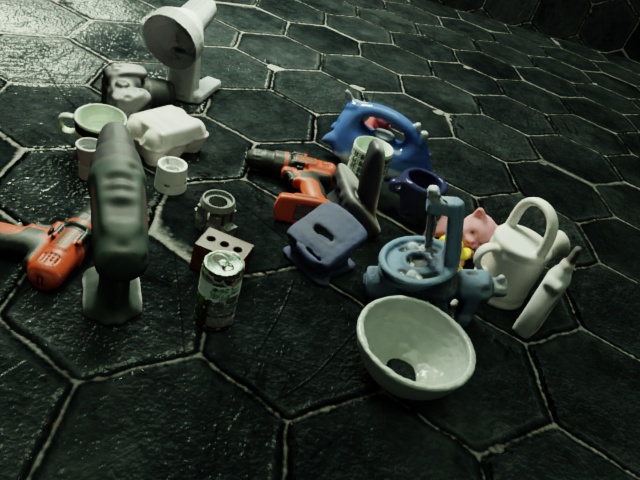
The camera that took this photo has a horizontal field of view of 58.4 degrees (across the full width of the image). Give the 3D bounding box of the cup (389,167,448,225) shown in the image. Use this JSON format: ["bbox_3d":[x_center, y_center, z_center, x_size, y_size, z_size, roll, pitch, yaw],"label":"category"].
[{"bbox_3d":[0.176,-0.078,1.100,0.118,0.095,0.091,1,39,-23],"label":"cup"}]

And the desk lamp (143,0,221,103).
[{"bbox_3d":[-0.288,-0.411,1.236,0.118,0.213,0.203,21,36,4],"label":"desk lamp"}]

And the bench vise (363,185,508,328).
[{"bbox_3d":[0.189,0.020,0.868,0.208,0.220,0.121,5,37,-17],"label":"bench vise"}]

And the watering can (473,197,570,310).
[{"bbox_3d":[0.340,0.014,0.964,0.173,0.194,0.100,-19,49,-40],"label":"watering can"}]

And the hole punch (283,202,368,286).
[{"bbox_3d":[0.008,0.003,0.922,0.101,0.091,0.108,-21,51,-41],"label":"hole punch"}]

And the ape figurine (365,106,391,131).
[{"bbox_3d":[0.137,-0.267,1.335,0.078,0.092,0.076,-11,44,-34],"label":"ape figurine"}]

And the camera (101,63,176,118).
[{"bbox_3d":[-0.357,-0.292,1.145,0.137,0.101,0.142,-7,43,-31],"label":"camera"}]

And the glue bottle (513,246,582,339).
[{"bbox_3d":[0.367,0.078,0.909,0.037,0.173,0.078,35,39,23],"label":"glue bottle"}]

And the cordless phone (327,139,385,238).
[{"bbox_3d":[0.077,-0.111,1.022,0.094,0.185,0.147,3,38,-19],"label":"cordless phone"}]

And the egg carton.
[{"bbox_3d":[-0.291,-0.199,1.077,0.107,0.069,0.151,33,38,20],"label":"egg carton"}]

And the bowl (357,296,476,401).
[{"bbox_3d":[0.121,0.158,0.780,0.167,0.075,0.167,12,36,-9],"label":"bowl"}]

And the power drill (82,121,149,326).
[{"bbox_3d":[-0.258,-0.008,0.721,0.076,0.208,0.229,-1,40,-24],"label":"power drill"}]

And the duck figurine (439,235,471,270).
[{"bbox_3d":[0.209,0.028,0.981,0.105,0.086,0.077,11,36,-10],"label":"duck figurine"}]

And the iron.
[{"bbox_3d":[0.144,-0.221,1.234,0.258,0.141,0.119,20,36,3],"label":"iron"}]

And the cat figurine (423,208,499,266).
[{"bbox_3d":[0.265,-0.020,1.042,0.127,0.118,0.067,37,40,25],"label":"cat figurine"}]
